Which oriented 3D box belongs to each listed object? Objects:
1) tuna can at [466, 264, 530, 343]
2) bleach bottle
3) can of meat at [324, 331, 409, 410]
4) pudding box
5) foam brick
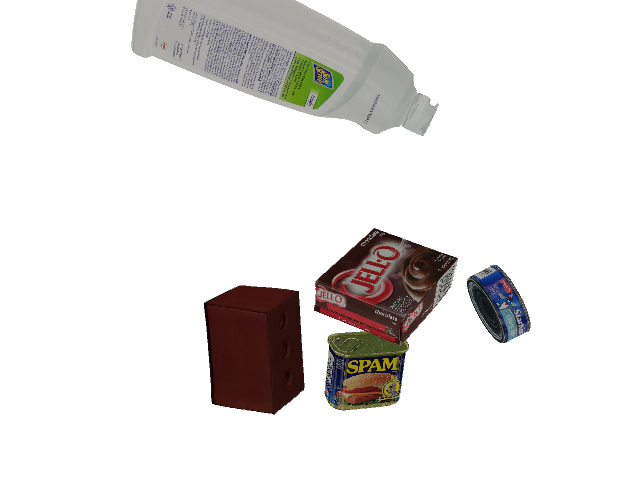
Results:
[{"bbox_3d":[0.201,0.073,1.211,0.033,0.086,0.086,-26,4,-8],"label":"tuna can"},{"bbox_3d":[-0.026,-0.147,0.869,0.251,0.068,0.103,25,-33,0],"label":"bleach bottle"},{"bbox_3d":[0.057,0.167,1.370,0.102,0.084,0.057,-2,24,-17],"label":"can of meat"},{"bbox_3d":[0.060,0.039,0.965,0.090,0.039,0.113,21,34,23],"label":"pudding box"},{"bbox_3d":[-0.046,0.076,0.765,0.051,0.078,0.052,4,16,26],"label":"foam brick"}]
